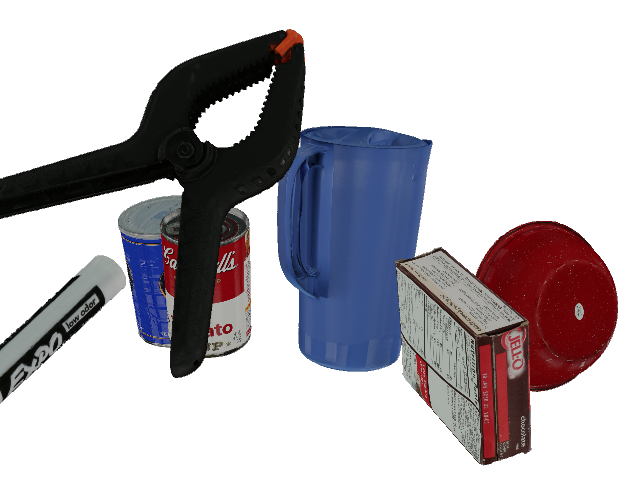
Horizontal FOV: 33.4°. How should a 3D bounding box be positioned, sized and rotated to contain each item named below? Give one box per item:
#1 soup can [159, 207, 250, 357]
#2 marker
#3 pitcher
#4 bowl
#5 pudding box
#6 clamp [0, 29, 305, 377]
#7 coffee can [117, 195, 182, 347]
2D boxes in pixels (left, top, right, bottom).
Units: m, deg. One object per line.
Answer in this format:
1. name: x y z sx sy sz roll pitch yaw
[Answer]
1. soup can: -0.088 0.031 0.829 0.068 0.102 0.068 0 28 0
2. marker: -0.125 0.049 0.442 0.020 0.020 0.121 0 35 40
3. pitcher: 0.030 0.007 1.091 0.149 0.243 0.145 4 14 0
4. bowl: 0.219 0.063 0.981 0.161 0.162 0.055 0 2 -26
5. pudding box: 0.085 0.067 0.649 0.039 0.090 0.114 -14 27 -18
6. clamp: -0.072 -0.035 0.616 0.210 0.165 0.036 -43 -14 -13
7. coffee can: -0.164 0.033 1.192 0.103 0.140 0.103 -5 25 2
